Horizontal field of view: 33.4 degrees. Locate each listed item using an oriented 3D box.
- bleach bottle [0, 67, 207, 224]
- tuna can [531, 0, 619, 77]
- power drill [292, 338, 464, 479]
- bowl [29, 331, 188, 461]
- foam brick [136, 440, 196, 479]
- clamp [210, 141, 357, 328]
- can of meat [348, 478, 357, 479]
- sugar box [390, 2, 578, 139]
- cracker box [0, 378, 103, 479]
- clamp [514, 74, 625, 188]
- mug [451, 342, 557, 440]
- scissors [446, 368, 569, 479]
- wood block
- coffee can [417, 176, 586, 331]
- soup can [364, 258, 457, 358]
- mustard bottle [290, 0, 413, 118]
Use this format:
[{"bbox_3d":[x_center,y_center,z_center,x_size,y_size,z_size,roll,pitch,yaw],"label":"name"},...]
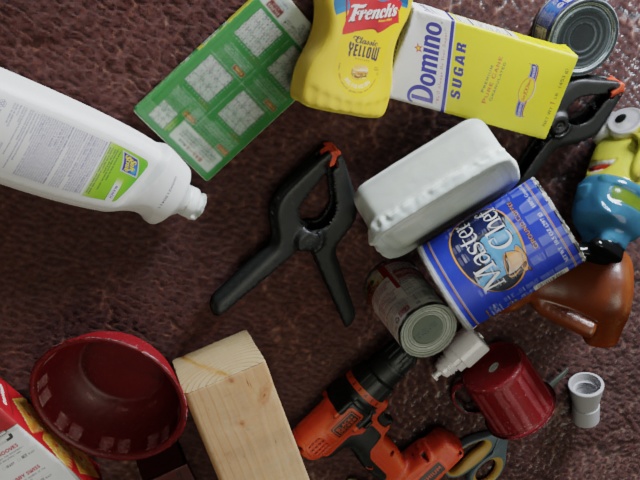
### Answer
[{"bbox_3d":[-0.219,-0.070,0.979,0.250,0.068,0.103,25,106,-32],"label":"bleach bottle"},{"bbox_3d":[0.264,-0.213,1.102,0.086,0.034,0.086,-9,120,-16],"label":"tuna can"},{"bbox_3d":[0.084,0.215,1.249,0.184,0.057,0.187,-43,120,9],"label":"power drill"},{"bbox_3d":[-0.208,0.147,1.081,0.162,0.055,0.162,4,124,6],"label":"bowl"},{"bbox_3d":[-0.165,0.270,1.185,0.053,0.051,0.078,-23,122,-10],"label":"foam brick"},{"bbox_3d":[-0.007,0.001,1.111,0.164,0.036,0.210,14,111,-27],"label":"clamp"},{"bbox_3d":[0.075,0.342,1.286,0.083,0.102,0.057,21,108,-31],"label":"can of meat"},{"bbox_3d":[0.155,-0.167,1.058,0.176,0.048,0.093,12,112,-14],"label":"sugar box"},{"bbox_3d":[-0.349,0.237,1.087,0.164,0.072,0.213,-37,122,0],"label":"cracker box"},{"bbox_3d":[0.247,-0.117,1.145,0.171,0.039,0.120,-21,128,-1],"label":"clamp"},{"bbox_3d":[0.210,0.178,1.265,0.117,0.093,0.081,-16,124,31],"label":"mug"},{"bbox_3d":[0.245,0.246,1.349,0.201,0.016,0.096,-33,125,-2],"label":"scissors"},{"bbox_3d":[-0.077,0.217,1.144,0.090,0.091,0.206,-22,111,-8],"label":"wood block"},{"bbox_3d":[0.185,0.015,1.097,0.140,0.103,0.102,-32,124,9],"label":"coffee can"},{"bbox_3d":[0.097,0.072,1.149,0.068,0.102,0.068,-9,119,-17],"label":"soup can"},{"bbox_3d":[0.038,-0.214,0.993,0.096,0.058,0.192,6,107,-29],"label":"mustard bottle"}]
